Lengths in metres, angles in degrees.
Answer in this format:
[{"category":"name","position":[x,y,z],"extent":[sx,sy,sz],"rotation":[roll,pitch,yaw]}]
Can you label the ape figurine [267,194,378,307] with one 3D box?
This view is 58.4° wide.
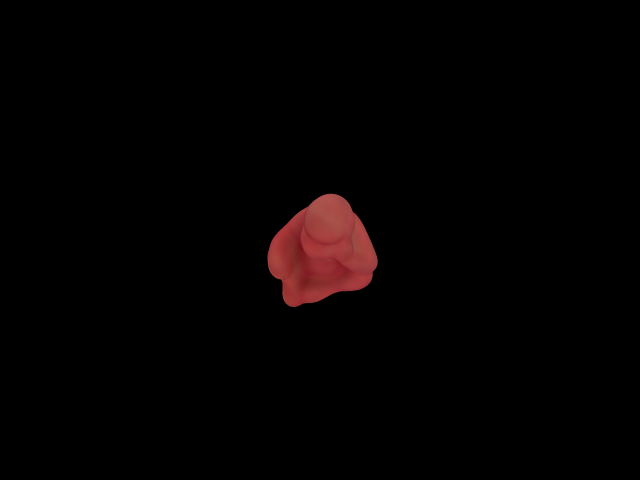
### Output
[{"category":"ape figurine","position":[0.004,0.001,0.400],"extent":[0.077,0.092,0.076],"rotation":[21,62,12]}]
